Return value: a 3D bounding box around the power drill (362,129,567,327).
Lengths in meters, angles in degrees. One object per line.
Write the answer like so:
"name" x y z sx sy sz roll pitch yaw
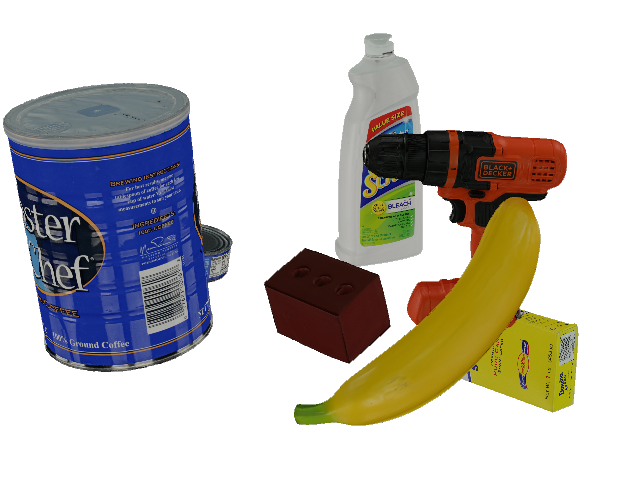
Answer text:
"power drill" 0.126 -0.011 0.988 0.184 0.188 0.057 3 26 -1

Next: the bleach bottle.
"bleach bottle" 0.061 -0.101 1.180 0.102 0.251 0.068 -9 24 -12

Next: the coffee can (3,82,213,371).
"coffee can" -0.120 -0.010 0.619 0.103 0.140 0.103 -3 24 1

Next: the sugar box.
"sugar box" 0.202 0.121 1.196 0.048 0.093 0.177 -11 17 -43

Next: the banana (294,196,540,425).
"banana" 0.071 0.040 0.592 0.197 0.037 0.070 -40 42 -23

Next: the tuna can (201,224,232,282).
"tuna can" -0.132 0.011 1.053 0.086 0.034 0.086 9 20 -3

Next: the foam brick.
"foam brick" 0.005 0.050 0.820 0.078 0.051 0.052 19 45 37
